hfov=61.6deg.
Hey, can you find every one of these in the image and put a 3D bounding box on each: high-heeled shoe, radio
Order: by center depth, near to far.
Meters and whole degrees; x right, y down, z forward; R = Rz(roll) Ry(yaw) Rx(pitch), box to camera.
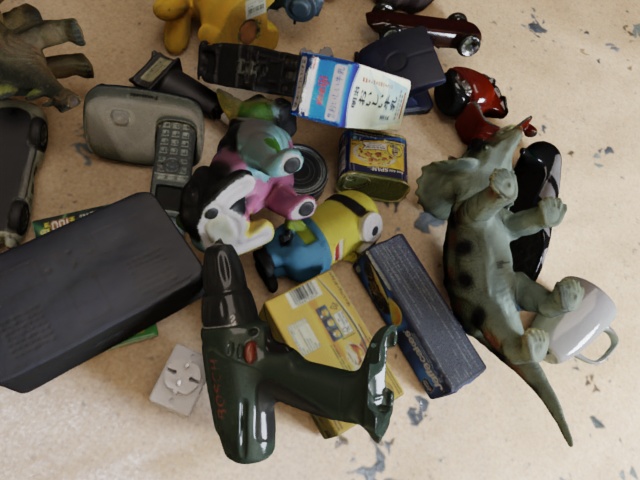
[{"bbox_3d":[-0.253,0.050,0.587,0.230,0.073,0.131,-28,75,-20],"label":"radio"},{"bbox_3d":[0.315,-0.030,0.801,0.145,0.086,0.248,10,86,-52],"label":"high-heeled shoe"}]

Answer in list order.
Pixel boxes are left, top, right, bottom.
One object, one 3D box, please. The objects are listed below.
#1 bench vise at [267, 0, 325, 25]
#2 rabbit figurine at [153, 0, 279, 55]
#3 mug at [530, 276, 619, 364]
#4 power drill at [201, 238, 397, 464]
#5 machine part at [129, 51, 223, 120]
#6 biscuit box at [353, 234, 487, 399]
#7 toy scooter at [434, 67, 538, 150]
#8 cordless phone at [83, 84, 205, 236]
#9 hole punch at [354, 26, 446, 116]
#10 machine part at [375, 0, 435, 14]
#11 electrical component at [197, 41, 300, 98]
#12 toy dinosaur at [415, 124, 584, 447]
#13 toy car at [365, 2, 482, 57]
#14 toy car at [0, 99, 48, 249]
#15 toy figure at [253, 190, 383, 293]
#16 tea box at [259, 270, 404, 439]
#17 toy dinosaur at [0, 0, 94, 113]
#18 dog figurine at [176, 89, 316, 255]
[{"bbox_3d":[-0.071,-0.443,0.843,0.240,0.129,0.223,16,63,-13],"label":"bench vise"},{"bbox_3d":[-0.164,-0.337,0.792,0.162,0.121,0.173,-37,66,-15],"label":"rabbit figurine"},{"bbox_3d":[0.337,0.122,0.720,0.107,0.081,0.109,-41,87,-13],"label":"mug"},{"bbox_3d":[-0.029,0.115,0.545,0.207,0.086,0.231,1,92,15],"label":"power drill"},{"bbox_3d":[-0.191,-0.214,0.757,0.139,0.039,0.084,25,55,0],"label":"machine part"},{"bbox_3d":[0.122,0.096,0.680,0.063,0.059,0.203,-24,75,-25],"label":"biscuit box"},{"bbox_3d":[0.266,-0.194,0.840,0.135,0.075,0.184,-15,74,-19],"label":"toy scooter"},{"bbox_3d":[-0.225,-0.095,0.680,0.147,0.089,0.184,6,84,-12],"label":"cordless phone"},{"bbox_3d":[0.122,-0.256,0.826,0.116,0.092,0.142,-12,73,-15],"label":"hole punch"},{"bbox_3d":[0.139,-0.477,0.944,0.179,0.056,0.179,6,65,-13],"label":"machine part"},{"bbox_3d":[-0.081,-0.230,0.732,0.115,0.058,0.134,22,20,32],"label":"electrical component"},{"bbox_3d":[0.217,0.040,0.690,0.131,0.192,0.404,1,83,-21],"label":"toy dinosaur"},{"bbox_3d":[0.172,-0.346,0.895,0.202,0.053,0.089,0,52,-13],"label":"toy car"},{"bbox_3d":[-0.378,-0.079,0.642,0.073,0.056,0.202,7,66,-17],"label":"toy car"},{"bbox_3d":[-0.001,-0.004,0.687,0.180,0.082,0.089,-24,77,-19],"label":"toy figure"},{"bbox_3d":[0.010,0.133,0.634,0.098,0.068,0.169,-24,75,-21],"label":"tea box"},{"bbox_3d":[-0.443,-0.269,0.665,0.472,0.105,0.198,39,57,25],"label":"toy dinosaur"},{"bbox_3d":[-0.101,-0.099,0.663,0.191,0.108,0.219,-29,46,-4],"label":"dog figurine"}]
